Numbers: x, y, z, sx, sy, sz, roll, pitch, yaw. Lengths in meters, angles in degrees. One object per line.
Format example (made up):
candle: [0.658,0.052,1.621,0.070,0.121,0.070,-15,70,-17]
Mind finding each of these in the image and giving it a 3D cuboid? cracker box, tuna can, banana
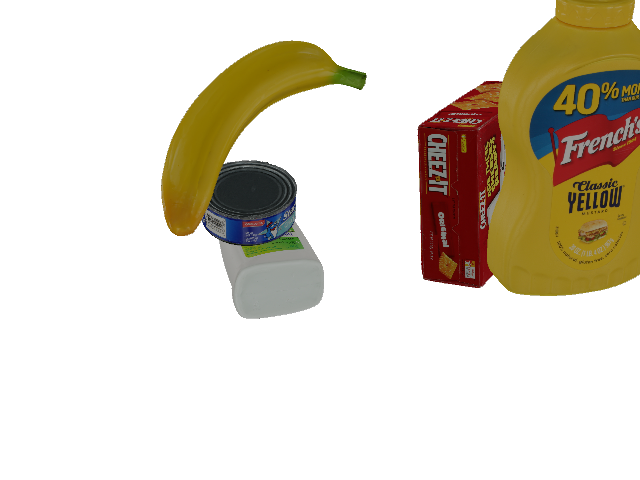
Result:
cracker box: [0.169,-0.066,1.118,0.072,0.164,0.213,6,22,26]
tuna can: [-0.064,-0.033,0.940,0.086,0.034,0.086,1,38,-1]
banana: [-0.050,-0.081,0.704,0.070,0.197,0.037,35,-33,17]

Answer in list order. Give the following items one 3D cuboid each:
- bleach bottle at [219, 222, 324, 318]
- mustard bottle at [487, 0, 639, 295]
bleach bottle: [-0.077,-0.005,1.212,0.102,0.068,0.251,-7,29,-16]
mustard bottle: [0.147,-0.064,0.602,0.096,0.192,0.058,-7,28,-11]
